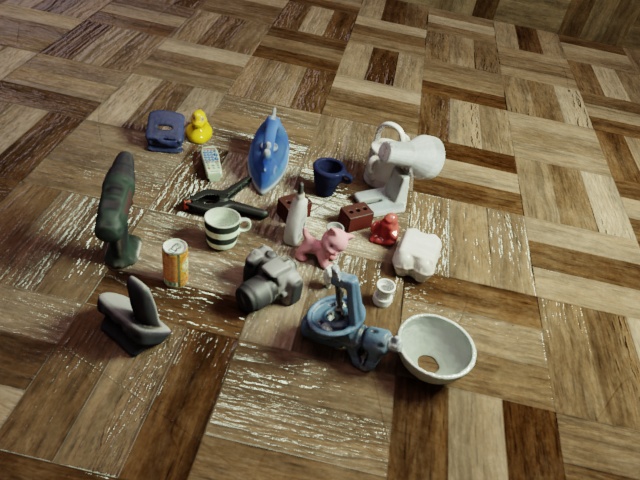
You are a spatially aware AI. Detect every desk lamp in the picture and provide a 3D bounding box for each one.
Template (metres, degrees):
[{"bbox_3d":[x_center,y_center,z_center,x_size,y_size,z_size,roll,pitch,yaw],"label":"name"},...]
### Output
[{"bbox_3d":[0.217,-0.180,1.551,0.204,0.213,0.117,-13,46,-25],"label":"desk lamp"}]

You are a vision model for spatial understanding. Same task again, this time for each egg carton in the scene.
[{"bbox_3d":[0.241,0.034,1.423,0.107,0.069,0.150,18,41,8],"label":"egg carton"}]

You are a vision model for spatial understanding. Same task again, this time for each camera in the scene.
[{"bbox_3d":[-0.126,0.087,1.258,0.142,0.101,0.137,38,48,27],"label":"camera"}]

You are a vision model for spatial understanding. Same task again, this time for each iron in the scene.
[{"bbox_3d":[-0.143,-0.256,1.611,0.118,0.141,0.258,7,41,-5],"label":"iron"}]

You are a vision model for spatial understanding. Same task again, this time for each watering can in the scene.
[{"bbox_3d":[0.194,-0.255,1.645,0.101,0.194,0.173,18,41,8],"label":"watering can"}]

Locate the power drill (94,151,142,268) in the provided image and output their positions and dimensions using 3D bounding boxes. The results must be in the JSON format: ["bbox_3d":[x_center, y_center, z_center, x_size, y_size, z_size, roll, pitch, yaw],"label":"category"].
[{"bbox_3d":[-0.442,-0.054,1.265,0.076,0.208,0.229,3,42,-9],"label":"power drill"}]

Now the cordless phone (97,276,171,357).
[{"bbox_3d":[-0.364,0.119,1.104,0.147,0.185,0.094,29,44,20],"label":"cordless phone"}]

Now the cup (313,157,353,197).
[{"bbox_3d":[0.033,-0.163,1.580,0.117,0.095,0.092,23,42,13],"label":"cup"}]

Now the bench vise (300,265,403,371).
[{"bbox_3d":[0.071,0.146,1.144,0.207,0.220,0.121,11,41,0],"label":"bench vise"}]

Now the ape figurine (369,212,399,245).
[{"bbox_3d":[0.173,-0.032,1.466,0.076,0.092,0.077,-19,49,-29],"label":"ape figurine"}]

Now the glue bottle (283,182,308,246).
[{"bbox_3d":[-0.054,-0.070,1.397,0.037,0.173,0.078,20,42,10],"label":"glue bottle"}]

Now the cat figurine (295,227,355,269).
[{"bbox_3d":[0.013,0.005,1.369,0.127,0.118,0.067,18,41,8],"label":"cat figurine"}]

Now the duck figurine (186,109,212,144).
[{"bbox_3d":[-0.360,-0.350,1.711,0.077,0.086,0.104,6,41,-6],"label":"duck figurine"}]

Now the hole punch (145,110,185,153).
[{"bbox_3d":[-0.442,-0.312,1.646,0.109,0.091,0.101,4,41,-8],"label":"hole punch"}]

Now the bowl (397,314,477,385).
[{"bbox_3d":[0.233,0.238,1.187,0.167,0.075,0.167,6,41,-5],"label":"bowl"}]
